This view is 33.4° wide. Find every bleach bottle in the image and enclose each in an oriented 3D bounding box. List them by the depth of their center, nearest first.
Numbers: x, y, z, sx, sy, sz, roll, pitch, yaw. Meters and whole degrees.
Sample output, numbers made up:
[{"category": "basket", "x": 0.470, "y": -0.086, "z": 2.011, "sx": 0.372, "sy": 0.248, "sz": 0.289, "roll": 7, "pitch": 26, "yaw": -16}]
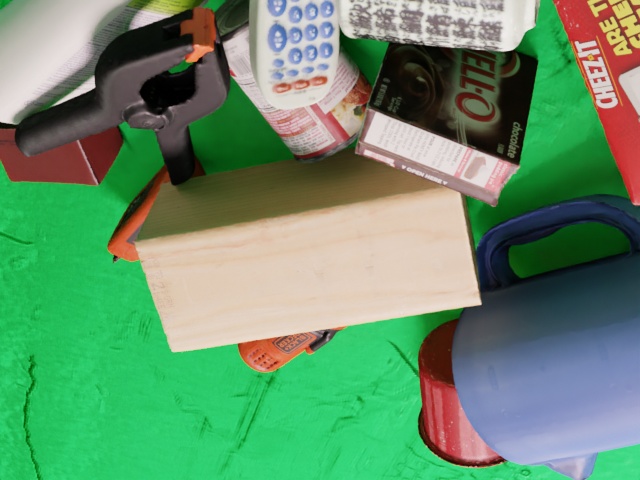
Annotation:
[{"category": "bleach bottle", "x": -0.106, "y": -0.155, "z": 0.644, "sx": 0.251, "sy": 0.102, "sz": 0.068, "roll": -29, "pitch": 83, "yaw": 31}]

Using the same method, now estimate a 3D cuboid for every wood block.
[{"category": "wood block", "x": -0.004, "y": 0.001, "z": 0.708, "sx": 0.206, "sy": 0.090, "sz": 0.090, "roll": -10, "pitch": 116, "yaw": 10}]

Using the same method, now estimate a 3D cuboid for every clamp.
[{"category": "clamp", "x": -0.115, "y": -0.085, "z": 0.646, "sx": 0.120, "sy": 0.039, "sz": 0.172, "roll": 0, "pitch": 153, "yaw": -24}]

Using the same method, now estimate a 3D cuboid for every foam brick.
[{"category": "foam brick", "x": -0.193, "y": -0.077, "z": 0.781, "sx": 0.078, "sy": 0.051, "sz": 0.053, "roll": 4, "pitch": 134, "yaw": 20}]

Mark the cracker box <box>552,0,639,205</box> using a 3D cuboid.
[{"category": "cracker box", "x": 0.226, "y": -0.111, "z": 0.497, "sx": 0.214, "sy": 0.072, "sz": 0.164, "roll": -5, "pitch": 117, "yaw": 49}]

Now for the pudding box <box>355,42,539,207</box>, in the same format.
[{"category": "pudding box", "x": 0.075, "y": -0.080, "z": 0.623, "sx": 0.090, "sy": 0.113, "sz": 0.039, "roll": 20, "pitch": 136, "yaw": 0}]

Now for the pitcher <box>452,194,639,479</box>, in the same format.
[{"category": "pitcher", "x": 0.204, "y": 0.055, "z": 0.674, "sx": 0.149, "sy": 0.145, "sz": 0.243, "roll": 31, "pitch": 148, "yaw": -24}]

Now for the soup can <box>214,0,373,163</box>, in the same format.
[{"category": "soup can", "x": -0.017, "y": -0.107, "z": 0.665, "sx": 0.069, "sy": 0.068, "sz": 0.102, "roll": -18, "pitch": 125, "yaw": 35}]

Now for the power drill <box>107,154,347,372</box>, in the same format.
[{"category": "power drill", "x": -0.053, "y": 0.013, "z": 0.813, "sx": 0.187, "sy": 0.057, "sz": 0.185, "roll": 37, "pitch": 131, "yaw": -15}]

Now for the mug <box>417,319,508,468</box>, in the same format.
[{"category": "mug", "x": 0.130, "y": 0.111, "z": 0.828, "sx": 0.117, "sy": 0.093, "sz": 0.081, "roll": -15, "pitch": 129, "yaw": -6}]
